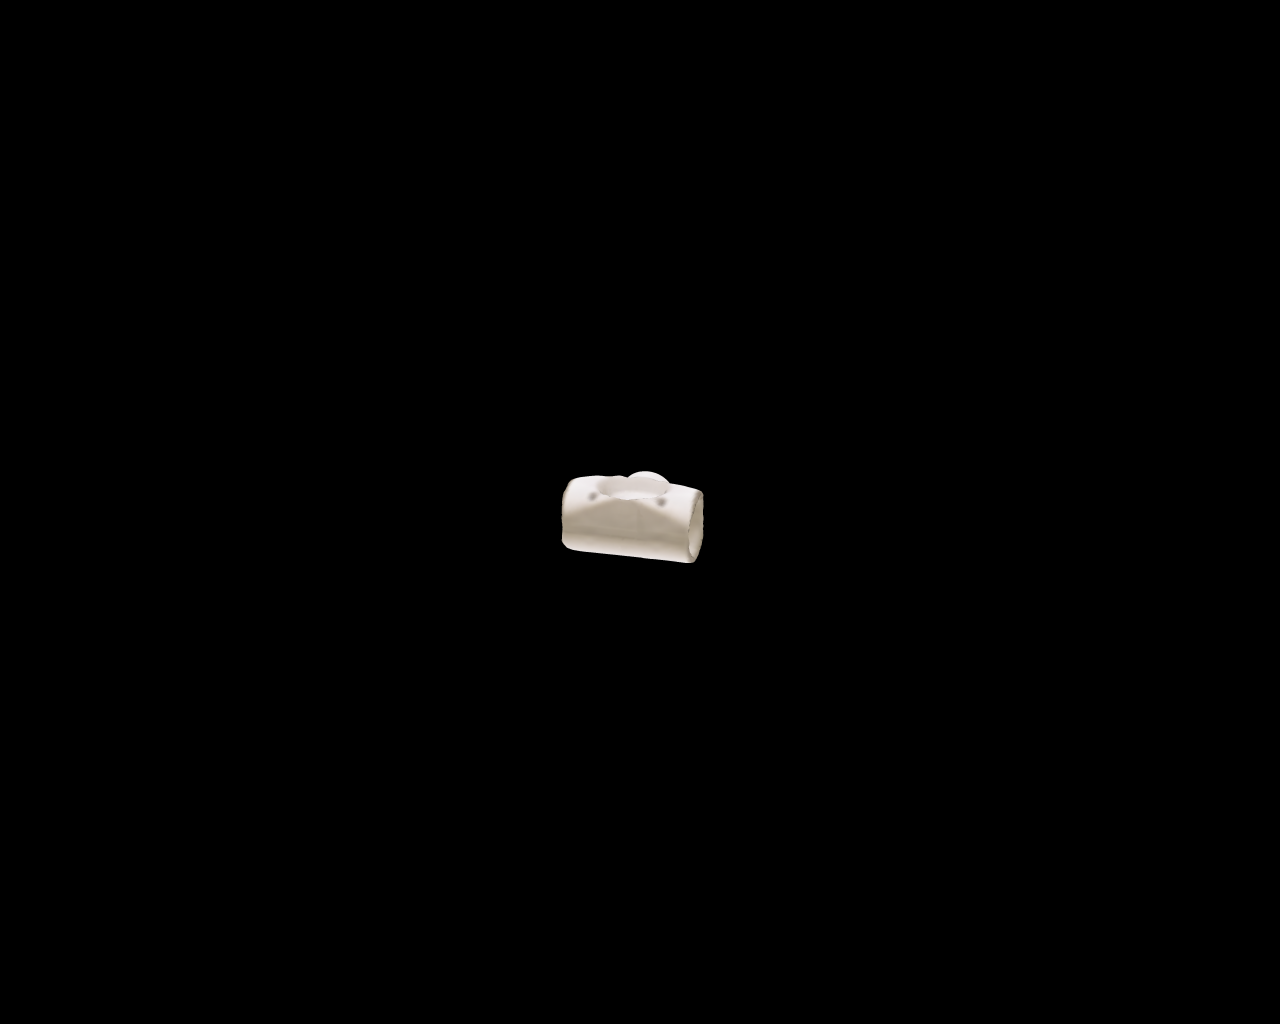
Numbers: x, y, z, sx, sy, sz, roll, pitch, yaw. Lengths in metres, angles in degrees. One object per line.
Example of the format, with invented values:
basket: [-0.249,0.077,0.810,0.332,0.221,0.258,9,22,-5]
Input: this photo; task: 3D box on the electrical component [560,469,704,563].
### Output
electrical component: [0.001,-0.003,0.650,0.077,0.044,0.079,6,24,14]
